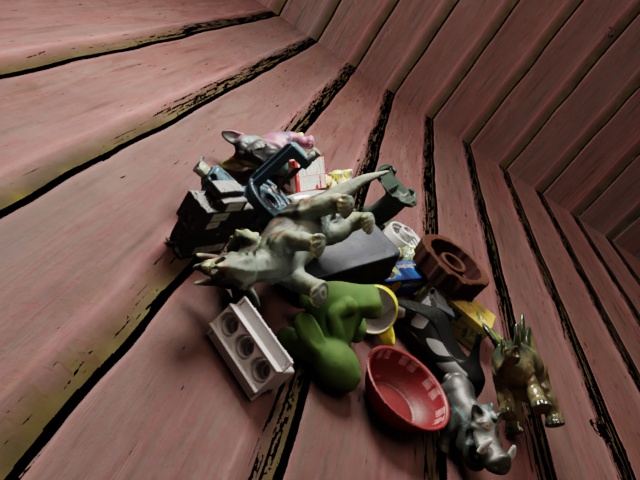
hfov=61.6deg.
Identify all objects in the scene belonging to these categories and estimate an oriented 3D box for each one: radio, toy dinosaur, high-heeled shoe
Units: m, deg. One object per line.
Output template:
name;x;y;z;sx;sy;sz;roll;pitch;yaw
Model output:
radio;0.025;0.031;1.015;0.229;0.073;0.131;-13;49;-33
toy dinosaur;0.379;0.253;1.003;0.470;0.105;0.198;50;33;-55
toy dinosaur;-0.038;-0.008;0.893;0.192;0.131;0.405;6;33;31
high-heeled shoe;0.208;0.209;1.041;0.249;0.145;0.086;21;11;39

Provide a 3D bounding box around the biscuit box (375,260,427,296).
biscuit box;0.148;0.084;1.151;0.202;0.062;0.059;-1;44;-48

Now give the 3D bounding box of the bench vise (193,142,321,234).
bench vise;-0.108;-0.104;0.994;0.223;0.240;0.129;46;20;-14

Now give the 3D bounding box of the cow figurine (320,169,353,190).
cow figurine;0.035;-0.123;1.340;0.167;0.068;0.098;-28;108;-63

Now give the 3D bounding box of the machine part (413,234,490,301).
machine part;0.291;0.060;1.205;0.179;0.056;0.179;26;30;-16

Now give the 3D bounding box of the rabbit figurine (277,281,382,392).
rabbit figurine;0.022;0.151;0.851;0.159;0.121;0.170;19;45;-21

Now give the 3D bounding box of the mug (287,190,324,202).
mug;-0.022;-0.069;1.172;0.107;0.080;0.110;-3;3;-36

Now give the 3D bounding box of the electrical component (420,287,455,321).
electrical component;0.238;0.164;1.114;0.048;0.074;0.119;29;30;-14

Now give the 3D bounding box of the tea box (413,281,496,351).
tea box;0.301;0.155;1.205;0.170;0.068;0.098;39;28;9

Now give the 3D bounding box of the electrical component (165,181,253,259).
electrical component;-0.180;-0.038;0.899;0.058;0.134;0.115;46;27;19

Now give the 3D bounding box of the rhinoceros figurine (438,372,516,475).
rhinoceros figurine;0.246;0.297;0.866;0.073;0.112;0.190;27;20;-21

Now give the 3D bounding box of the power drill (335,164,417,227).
power drill;0.101;-0.072;1.196;0.232;0.207;0.086;49;34;10

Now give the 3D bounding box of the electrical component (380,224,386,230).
electrical component;0.119;-0.030;1.320;0.102;0.045;0.078;13;33;-36

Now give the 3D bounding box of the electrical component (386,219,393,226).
electrical component;0.181;-0.039;1.431;0.094;0.021;0.063;17;32;-31

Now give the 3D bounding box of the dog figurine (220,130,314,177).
dog figurine;-0.131;-0.204;1.250;0.219;0.108;0.192;1;13;-26
